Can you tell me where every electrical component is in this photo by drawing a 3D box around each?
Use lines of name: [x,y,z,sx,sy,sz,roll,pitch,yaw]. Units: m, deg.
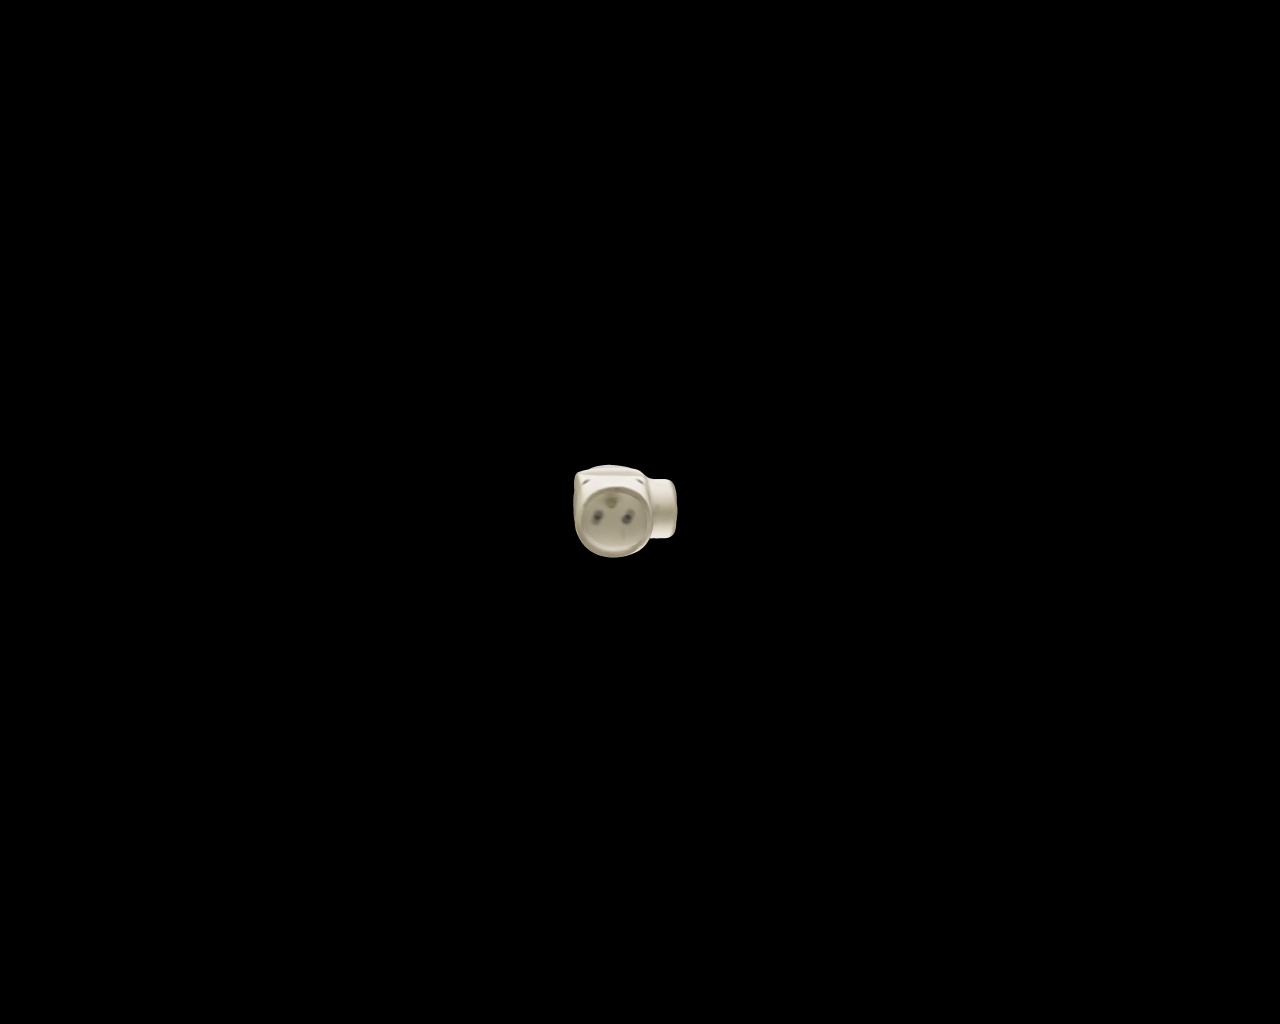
electrical component: [0.001,-0.003,0.650,0.079,0.043,0.077,-1,11,-4]
